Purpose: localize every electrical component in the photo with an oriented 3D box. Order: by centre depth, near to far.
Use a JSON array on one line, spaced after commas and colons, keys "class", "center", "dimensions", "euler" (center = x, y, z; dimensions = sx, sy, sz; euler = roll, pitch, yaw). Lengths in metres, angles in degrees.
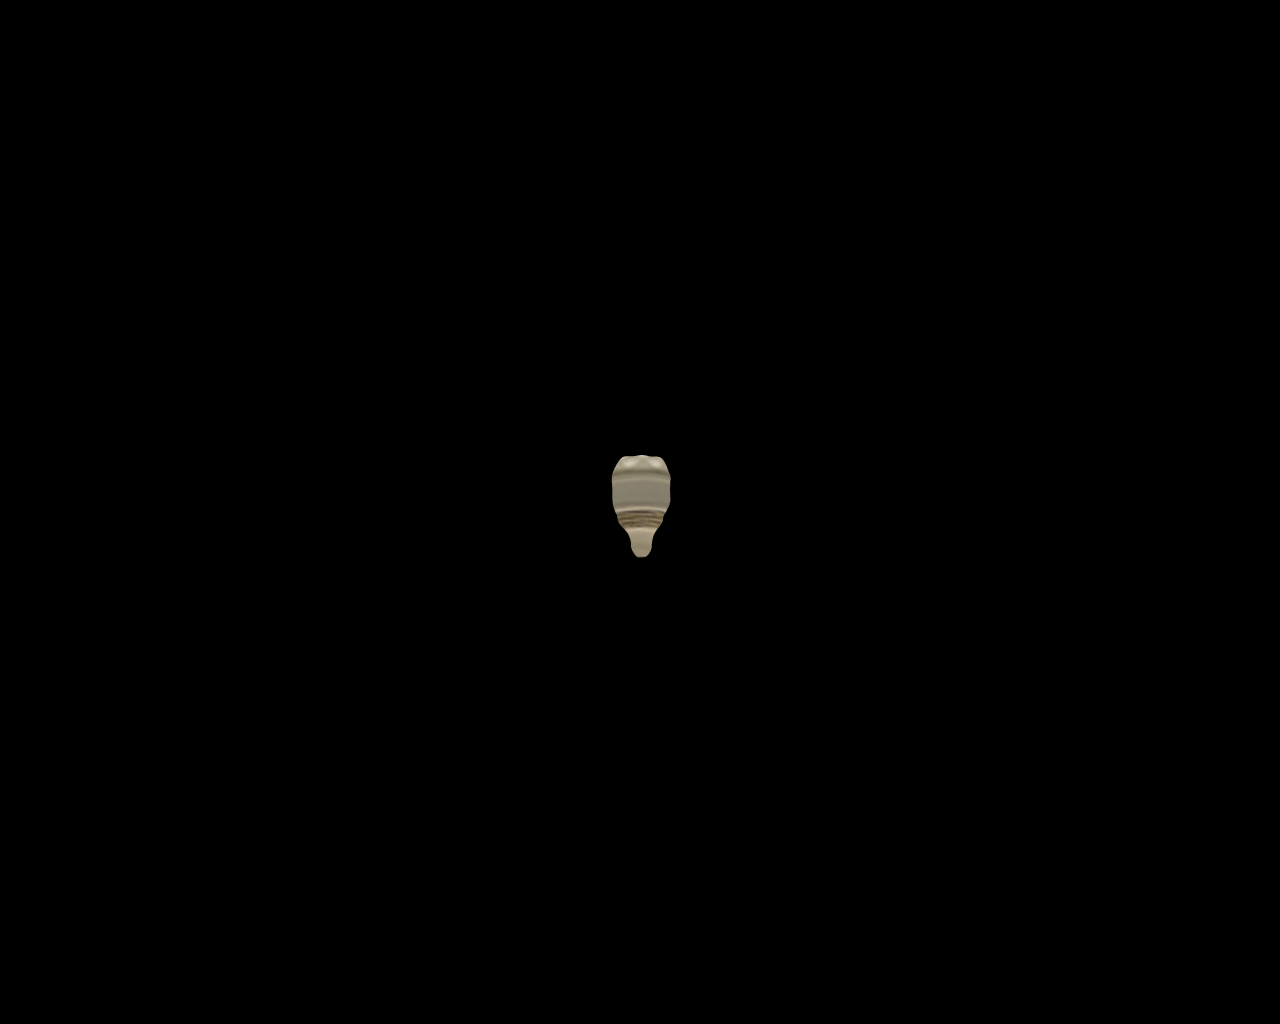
[{"class": "electrical component", "center": [0.001, -0.003, 0.650], "dimensions": [0.035, 0.061, 0.035], "euler": [0, -7, 0]}]
